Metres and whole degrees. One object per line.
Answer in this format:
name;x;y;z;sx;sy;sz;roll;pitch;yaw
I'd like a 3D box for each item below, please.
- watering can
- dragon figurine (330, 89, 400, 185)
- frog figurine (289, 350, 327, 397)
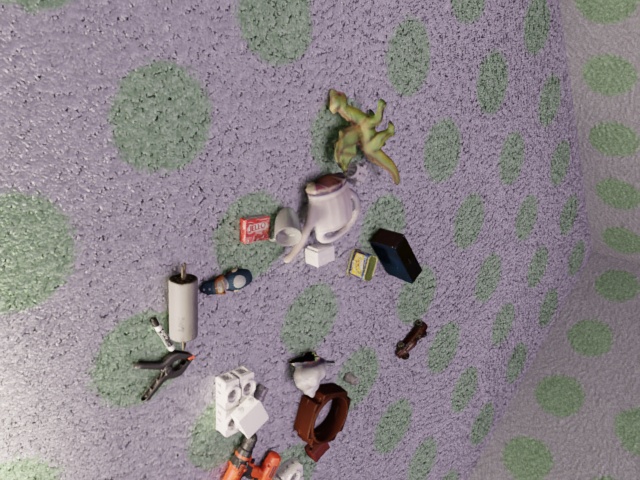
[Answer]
watering can;0.005;-0.082;1.639;0.352;0.104;0.220;-31;122;-34
dragon figurine;0.135;-0.312;1.690;0.246;0.122;0.404;-34;115;-25
frog figurine;-0.030;0.478;1.775;0.139;0.122;0.158;-29;113;-58
